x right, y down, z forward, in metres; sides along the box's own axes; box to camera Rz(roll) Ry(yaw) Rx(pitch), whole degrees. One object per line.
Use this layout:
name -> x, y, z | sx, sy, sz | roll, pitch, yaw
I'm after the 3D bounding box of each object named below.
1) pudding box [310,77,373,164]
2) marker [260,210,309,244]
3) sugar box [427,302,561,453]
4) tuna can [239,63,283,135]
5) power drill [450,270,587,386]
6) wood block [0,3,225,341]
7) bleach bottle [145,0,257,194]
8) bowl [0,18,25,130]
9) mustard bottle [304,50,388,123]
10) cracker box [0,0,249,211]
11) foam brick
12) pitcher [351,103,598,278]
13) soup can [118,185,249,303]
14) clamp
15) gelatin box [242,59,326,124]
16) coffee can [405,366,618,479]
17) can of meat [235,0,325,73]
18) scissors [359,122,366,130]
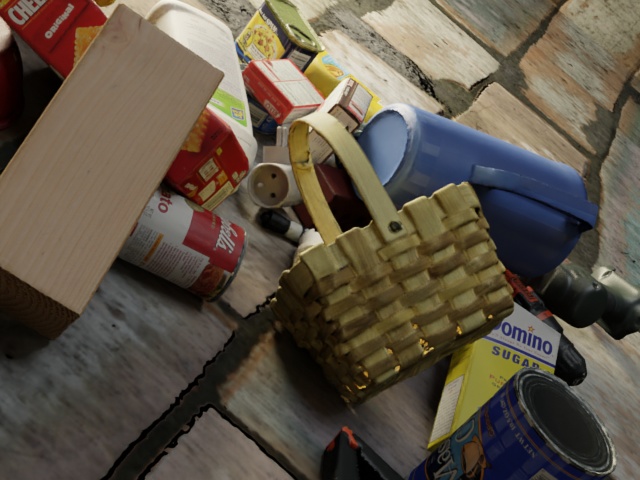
pudding box -> 0.003, -0.113, 1.140 | 0.039, 0.114, 0.090 | 39, 27, -10
marker -> -0.007, 0.001, 1.057 | 0.121, 0.020, 0.020 | 27, 29, -25
sugar box -> 0.164, 0.137, 0.980 | 0.093, 0.048, 0.176 | 33, 51, -14
tuna can -> -0.073, -0.159, 1.200 | 0.086, 0.034, 0.086 | 31, 28, -19
power drill -> 0.191, 0.090, 1.140 | 0.184, 0.057, 0.187 | 49, 25, 25
wood block -> -0.162, -0.047, 0.736 | 0.090, 0.090, 0.206 | 33, 63, -13
bleach bottle -> -0.121, -0.141, 1.081 | 0.102, 0.068, 0.251 | 19, 36, -31
bowl -> -0.306, -0.163, 0.879 | 0.162, 0.055, 0.162 | 31, 28, -19
mustard bottle -> 0.020, -0.190, 1.340 | 0.191, 0.058, 0.096 | 42, 19, 3
cracker box -> -0.161, -0.125, 0.917 | 0.214, 0.072, 0.164 | 45, -4, 7
foam brick -> 0.017, -0.039, 1.112 | 0.078, 0.053, 0.051 | 12, 39, -43
pitcher -> 0.161, -0.055, 1.115 | 0.242, 0.149, 0.145 | 19, 39, -32
soup can -> -0.118, -0.001, 0.861 | 0.102, 0.069, 0.068 | 28, 29, -22
clamp -> 0.050, 0.227, 0.767 | 0.164, 0.036, 0.210 | 6, 40, -47
gelatin box -> -0.040, -0.164, 1.176 | 0.073, 0.030, 0.089 | 49, 27, 12
coffee can -> 0.148, 0.183, 0.845 | 0.102, 0.140, 0.103 | 31, 28, -19
can of meat -> -0.053, -0.231, 1.279 | 0.057, 0.084, 0.102 | 11, 39, -45
scissors -> 0.044, -0.134, 1.274 | 0.201, 0.016, 0.096 | 25, 1, -16
